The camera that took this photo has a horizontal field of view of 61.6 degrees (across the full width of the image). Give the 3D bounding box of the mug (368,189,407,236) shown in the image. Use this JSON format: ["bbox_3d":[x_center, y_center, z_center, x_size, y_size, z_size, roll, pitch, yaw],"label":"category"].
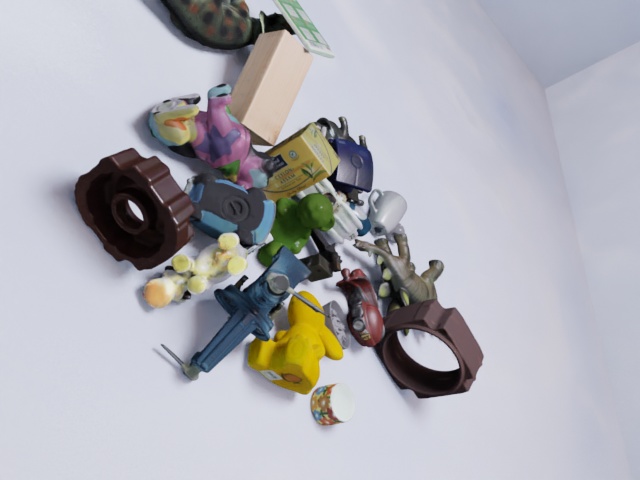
[{"bbox_3d":[0.159,-0.070,1.348,0.109,0.081,0.107,52,48,-26],"label":"mug"}]

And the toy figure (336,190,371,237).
[{"bbox_3d":[0.057,-0.071,1.249,0.154,0.058,0.064,44,5,-24],"label":"toy figure"}]

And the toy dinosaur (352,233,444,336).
[{"bbox_3d":[0.235,0.134,1.319,0.471,0.105,0.198,35,54,-32],"label":"toy dinosaur"}]

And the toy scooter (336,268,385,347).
[{"bbox_3d":[0.080,0.129,1.132,0.135,0.075,0.184,51,25,-53],"label":"toy scooter"}]

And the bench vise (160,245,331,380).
[{"bbox_3d":[-0.119,0.123,0.843,0.128,0.224,0.240,49,68,-15],"label":"bench vise"}]

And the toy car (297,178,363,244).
[{"bbox_3d":[0.015,-0.075,1.174,0.201,0.073,0.056,49,6,-19],"label":"toy car"}]

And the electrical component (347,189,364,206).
[{"bbox_3d":[0.074,-0.119,1.319,0.094,0.021,0.063,22,56,-43],"label":"electrical component"}]

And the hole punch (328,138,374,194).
[{"bbox_3d":[0.065,-0.167,1.227,0.142,0.092,0.115,12,93,-30],"label":"hole punch"}]

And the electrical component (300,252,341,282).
[{"bbox_3d":[-0.010,0.052,1.073,0.078,0.102,0.045,40,40,-43],"label":"electrical component"}]

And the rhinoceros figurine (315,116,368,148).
[{"bbox_3d":[0.037,-0.235,1.304,0.190,0.073,0.112,27,63,-41],"label":"rhinoceros figurine"}]

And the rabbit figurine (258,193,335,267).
[{"bbox_3d":[-0.034,-0.032,1.024,0.159,0.170,0.121,-21,88,-51],"label":"rabbit figurine"}]

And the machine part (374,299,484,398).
[{"bbox_3d":[0.232,0.241,1.169,0.087,0.201,0.201,-40,103,-49],"label":"machine part"}]

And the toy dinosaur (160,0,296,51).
[{"bbox_3d":[-0.215,-0.451,1.086,0.405,0.131,0.192,-9,77,-45],"label":"toy dinosaur"}]

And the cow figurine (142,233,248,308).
[{"bbox_3d":[-0.193,0.051,0.847,0.068,0.167,0.098,64,-5,1],"label":"cow figurine"}]

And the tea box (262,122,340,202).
[{"bbox_3d":[-0.057,-0.145,1.057,0.098,0.170,0.068,51,40,-17],"label":"tea box"}]

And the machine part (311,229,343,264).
[{"bbox_3d":[-0.002,-0.003,1.136,0.039,0.084,0.139,-33,88,-11],"label":"machine part"}]

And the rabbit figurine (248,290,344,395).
[{"bbox_3d":[-0.026,0.177,0.966,0.162,0.122,0.173,41,43,-35],"label":"rabbit figurine"}]

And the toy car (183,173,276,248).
[{"bbox_3d":[-0.166,-0.039,0.926,0.162,0.103,0.109,20,60,-12],"label":"toy car"}]

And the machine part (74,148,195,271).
[{"bbox_3d":[-0.261,-0.043,0.766,0.179,0.179,0.056,57,36,-11],"label":"machine part"}]

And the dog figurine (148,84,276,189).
[{"bbox_3d":[-0.186,-0.153,0.966,0.109,0.192,0.219,-120,-166,-62],"label":"dog figurine"}]
